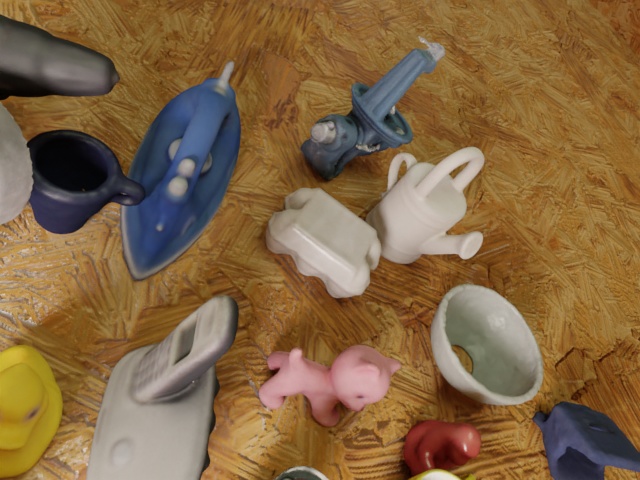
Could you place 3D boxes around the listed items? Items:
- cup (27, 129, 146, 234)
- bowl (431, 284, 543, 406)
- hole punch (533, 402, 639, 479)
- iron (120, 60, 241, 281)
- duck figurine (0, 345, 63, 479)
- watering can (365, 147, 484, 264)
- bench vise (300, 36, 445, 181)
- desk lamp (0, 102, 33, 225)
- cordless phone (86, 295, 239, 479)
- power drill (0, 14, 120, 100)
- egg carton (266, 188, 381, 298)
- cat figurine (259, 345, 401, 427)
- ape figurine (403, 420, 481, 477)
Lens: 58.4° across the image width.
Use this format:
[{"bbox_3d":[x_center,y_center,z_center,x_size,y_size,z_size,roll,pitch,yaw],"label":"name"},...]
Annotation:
[{"bbox_3d":[-0.245,-0.046,0.586,0.118,0.094,0.091,19,49,-21],"label":"cup"},{"bbox_3d":[0.204,0.146,0.750,0.168,0.074,0.167,18,49,-21],"label":"bowl"},{"bbox_3d":[0.352,0.261,0.748,0.109,0.091,0.101,18,49,-22],"label":"hole punch"},{"bbox_3d":[-0.149,-0.088,0.649,0.119,0.141,0.258,23,47,-17],"label":"iron"},{"bbox_3d":[-0.244,0.128,0.459,0.078,0.086,0.104,10,52,-27],"label":"duck figurine"},{"bbox_3d":[0.157,-0.052,0.786,0.173,0.193,0.101,46,45,5],"label":"watering can"},{"bbox_3d":[0.085,-0.180,0.819,0.121,0.219,0.208,40,45,0],"label":"bench vise"},{"bbox_3d":[-0.327,-0.001,0.412,0.118,0.213,0.203,39,45,-1],"label":"desk lamp"},{"bbox_3d":[-0.120,0.134,0.466,0.094,0.184,0.147,15,50,-23],"label":"cordless phone"},{"bbox_3d":[-0.317,-0.122,0.516,0.230,0.208,0.075,15,50,-24],"label":"power drill"},{"bbox_3d":[0.007,0.003,0.733,0.150,0.069,0.107,36,45,-5],"label":"egg carton"},{"bbox_3d":[0.017,0.141,0.599,0.128,0.117,0.067,22,47,-18],"label":"cat figurine"},{"bbox_3d":[0.140,0.230,0.630,0.078,0.092,0.076,8,53,-28],"label":"ape figurine"}]
